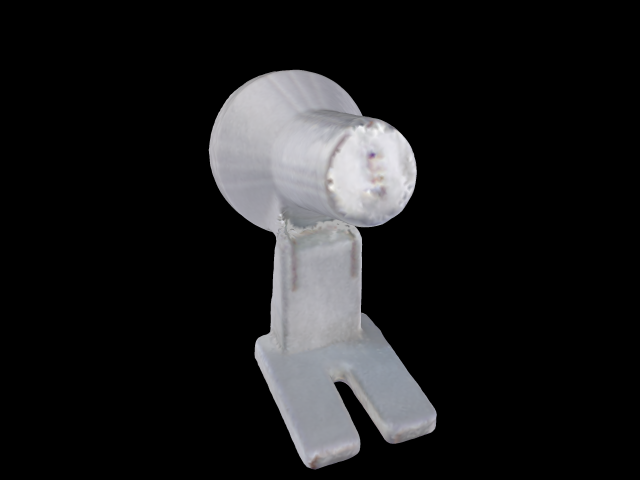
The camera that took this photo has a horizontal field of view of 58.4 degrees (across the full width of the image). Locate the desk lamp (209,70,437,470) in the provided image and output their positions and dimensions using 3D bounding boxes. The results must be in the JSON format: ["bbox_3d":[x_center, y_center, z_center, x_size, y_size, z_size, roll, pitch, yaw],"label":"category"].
[{"bbox_3d":[0.004,0.001,0.400,0.118,0.214,0.202,-12,33,-19],"label":"desk lamp"}]
